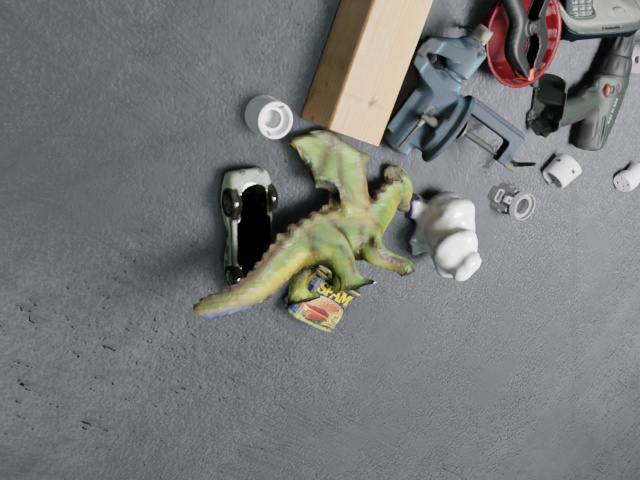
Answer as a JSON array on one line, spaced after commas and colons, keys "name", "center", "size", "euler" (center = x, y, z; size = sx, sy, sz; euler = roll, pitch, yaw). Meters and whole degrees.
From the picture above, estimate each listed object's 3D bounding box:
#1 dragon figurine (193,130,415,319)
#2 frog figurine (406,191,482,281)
[{"name": "dragon figurine", "center": [0.002, -0.037, 0.739], "size": [0.412, 0.121, 0.244], "euler": [-6, 81, -38]}, {"name": "frog figurine", "center": [0.223, -0.004, 0.856], "size": [0.122, 0.161, 0.136], "euler": [5, 108, -31]}]
